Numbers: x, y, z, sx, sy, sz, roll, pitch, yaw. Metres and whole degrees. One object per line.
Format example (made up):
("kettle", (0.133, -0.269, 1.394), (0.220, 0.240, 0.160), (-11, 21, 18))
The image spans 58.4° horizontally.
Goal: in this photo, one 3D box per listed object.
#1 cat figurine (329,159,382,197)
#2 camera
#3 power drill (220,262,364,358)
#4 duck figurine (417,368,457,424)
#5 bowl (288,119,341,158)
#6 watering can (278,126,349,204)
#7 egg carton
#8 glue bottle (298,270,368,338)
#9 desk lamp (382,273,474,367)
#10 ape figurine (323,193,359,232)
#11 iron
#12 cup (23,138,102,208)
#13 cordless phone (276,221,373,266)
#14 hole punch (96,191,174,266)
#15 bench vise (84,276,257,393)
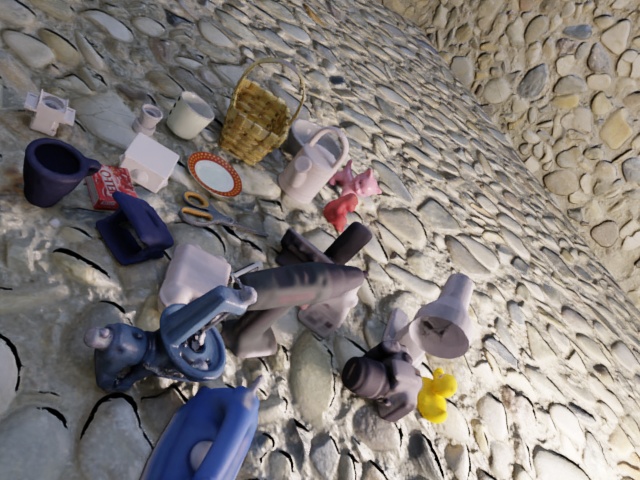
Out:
("cat figurine", (0.099, -0.155, 1.508), (0.067, 0.117, 0.127), (-7, 57, -51))
("camera", (0.115, 0.248, 1.076), (0.137, 0.100, 0.143), (25, 36, -26))
("power drill", (-0.061, 0.108, 0.945), (0.230, 0.208, 0.075), (4, 49, -45))
("duck figurine", (0.241, 0.309, 1.155), (0.078, 0.086, 0.104), (21, 38, -31))
("bowl", (-0.024, -0.236, 1.509), (0.168, 0.074, 0.167), (28, 35, -22))
("watering can", (-0.009, -0.181, 1.350), (0.101, 0.193, 0.173), (35, 33, -12))
("egg carton", (-0.208, 0.075, 0.954), (0.107, 0.069, 0.150), (29, 35, -21))
("glue bottle", (0.034, 0.113, 1.077), (0.078, 0.173, 0.037), (39, 32, -6))
("desk lamp", (0.229, 0.170, 1.184), (0.118, 0.213, 0.203), (39, 32, -6))
("ape figurine", (0.058, -0.077, 1.398), (0.076, 0.092, 0.078), (45, 32, 4))
("iron", (-0.143, 0.283, 0.716), (0.119, 0.141, 0.258), (37, 33, -9))
("cup", (-0.415, -0.098, 0.906), (0.118, 0.094, 0.091), (-5, 56, -50))
("cordless phone", (0.011, 0.004, 1.165), (0.148, 0.184, 0.094), (37, 33, -9))
("hole punch", (-0.299, -0.026, 0.952), (0.108, 0.091, 0.101), (53, 33, 15))
("bench vise", (-0.190, 0.134, 0.765), (0.208, 0.219, 0.121), (-7, 57, -50))
